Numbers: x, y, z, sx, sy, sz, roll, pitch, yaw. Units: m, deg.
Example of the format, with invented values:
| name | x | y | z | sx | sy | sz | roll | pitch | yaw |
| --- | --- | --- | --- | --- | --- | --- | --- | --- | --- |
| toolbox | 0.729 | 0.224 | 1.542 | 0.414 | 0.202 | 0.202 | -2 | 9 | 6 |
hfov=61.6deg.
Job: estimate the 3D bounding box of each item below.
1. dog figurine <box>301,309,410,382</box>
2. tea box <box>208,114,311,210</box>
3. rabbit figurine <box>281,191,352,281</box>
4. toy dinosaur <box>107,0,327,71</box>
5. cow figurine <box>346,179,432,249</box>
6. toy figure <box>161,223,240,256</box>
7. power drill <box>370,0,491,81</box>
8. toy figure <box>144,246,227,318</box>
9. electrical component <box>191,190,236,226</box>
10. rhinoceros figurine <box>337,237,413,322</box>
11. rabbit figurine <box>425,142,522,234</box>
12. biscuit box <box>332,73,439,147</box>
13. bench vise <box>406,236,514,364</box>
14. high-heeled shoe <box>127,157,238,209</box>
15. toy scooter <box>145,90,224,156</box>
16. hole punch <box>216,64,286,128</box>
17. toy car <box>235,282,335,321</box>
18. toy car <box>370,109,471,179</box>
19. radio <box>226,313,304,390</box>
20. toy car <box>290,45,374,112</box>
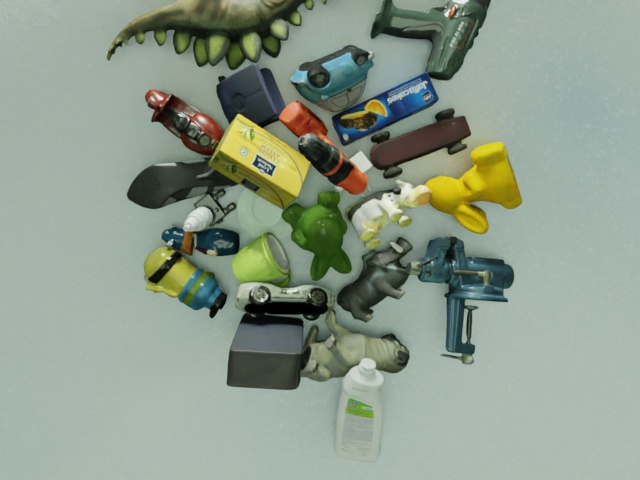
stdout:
| name | x | y | z | sx | sy | sz | roll | pitch | yaw |
| --- | --- | --- | --- | --- | --- | --- | --- | --- | --- |
| dog figurine | 0.068 | 0.249 | 1.099 | 0.190 | 0.121 | 0.172 | 27 | 133 | -18 |
| tea box | -0.112 | -0.146 | 1.020 | 0.169 | 0.068 | 0.098 | 30 | 57 | -20 |
| rabbit figurine | -0.002 | -0.003 | 1.018 | 0.121 | 0.170 | 0.159 | -12 | 101 | -3 |
| toy dinosaur | -0.185 | -0.427 | 1.013 | 0.472 | 0.105 | 0.198 | -3 | 101 | 8 |
| cow figurine | 0.134 | -0.067 | 1.055 | 0.167 | 0.068 | 0.098 | -35 | 55 | 10 |
| toy figure | -0.243 | 0.004 | 1.090 | 0.155 | 0.064 | 0.057 | 4 | 112 | 2 |
| power drill | 0.207 | -0.431 | 1.010 | 0.207 | 0.086 | 0.231 | 14 | 101 | -7 |
| toy figure | -0.272 | 0.082 | 1.093 | 0.180 | 0.082 | 0.089 | 30 | 101 | 0 |
| electrical component | -0.222 | -0.060 | 1.101 | 0.094 | 0.021 | 0.063 | -35 | 95 | 6 |
| rhinoceros figurine | 0.118 | 0.078 | 1.083 | 0.112 | 0.073 | 0.190 | 45 | 98 | 5 |
| rabbit figurine | 0.292 | -0.097 | 1.042 | 0.173 | 0.122 | 0.162 | -15 | 106 | 19 |
| biscuit box | 0.124 | -0.251 | 1.040 | 0.203 | 0.059 | 0.062 | -25 | 96 | 5 |
| bench vise | 0.270 | 0.117 | 1.037 | 0.223 | 0.129 | 0.240 | 7 | 84 | -25 |
| high-heeled shoe | -0.266 | -0.121 | 1.089 | 0.249 | 0.145 | 0.086 | -5 | 102 | 32 |
| toy scooter | -0.265 | -0.227 | 1.024 | 0.184 | 0.135 | 0.075 | 37 | 96 | -4 |
| hole punch | -0.137 | -0.269 | 1.038 | 0.116 | 0.092 | 0.142 | -22 | 100 | 9 |
| toy car | -0.069 | 0.121 | 1.078 | 0.202 | 0.073 | 0.056 | 3 | 54 | -12 |
| toy car | 0.193 | -0.188 | 1.046 | 0.202 | 0.053 | 0.089 | -21 | 88 | -4 |
| radio | -0.099 | 0.207 | 1.029 | 0.131 | 0.230 | 0.073 | 5 | 99 | -3 |
| toy car | 0.030 | -0.300 | 1.026 | 0.162 | 0.109 | 0.102 | -24 | 119 | -6 |
